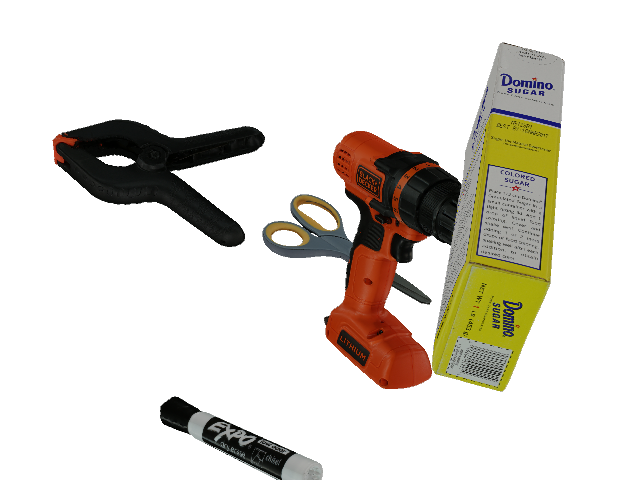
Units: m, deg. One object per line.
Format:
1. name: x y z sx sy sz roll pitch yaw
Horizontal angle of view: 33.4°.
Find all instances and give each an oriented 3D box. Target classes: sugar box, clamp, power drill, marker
1. sugar box: 0.099 -0.017 0.578 0.048 0.176 0.093 15 -42 4
2. clamp: -0.127 -0.065 0.870 0.171 0.120 0.039 19 -44 0
3. power drill: 0.066 0.021 0.860 0.057 0.188 0.185 -6 27 -29
4. marker: -0.050 0.118 0.626 0.121 0.020 0.020 17 10 37

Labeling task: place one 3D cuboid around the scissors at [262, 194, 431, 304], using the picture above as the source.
1. scissors: 0.016 0.019 1.082 0.096 0.016 0.202 -24 47 -21
